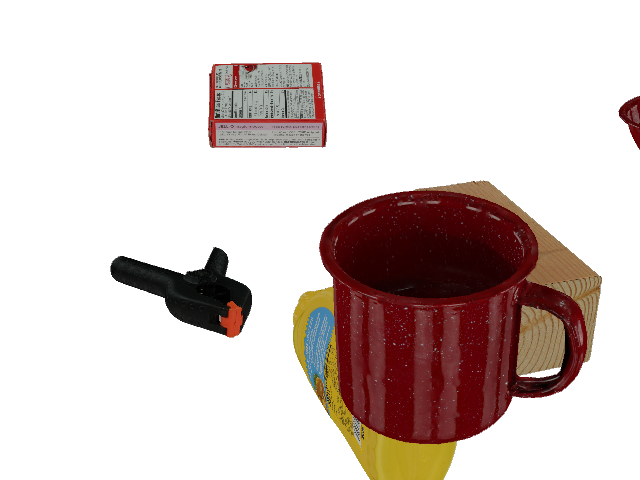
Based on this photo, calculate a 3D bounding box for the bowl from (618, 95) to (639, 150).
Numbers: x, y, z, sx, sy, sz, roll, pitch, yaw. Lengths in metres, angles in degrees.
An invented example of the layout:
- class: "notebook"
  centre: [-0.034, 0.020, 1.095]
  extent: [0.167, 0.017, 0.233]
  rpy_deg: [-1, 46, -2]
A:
- class: "bowl"
  centre: [0.354, -0.094, 0.969]
  extent: [0.162, 0.055, 0.162]
  rpy_deg: [-5, 23, 2]

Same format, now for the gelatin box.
- class: "gelatin box"
  centre: [-0.041, -0.104, 0.821]
  extent: [0.089, 0.073, 0.030]
  rpy_deg: [-1, -45, -3]

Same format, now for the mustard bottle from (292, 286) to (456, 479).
- class: "mustard bottle"
  centre: [0.025, 0.084, 0.721]
  extent: [0.058, 0.096, 0.192]
  rpy_deg: [-10, 27, -19]

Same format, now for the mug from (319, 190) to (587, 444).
- class: "mug"
  centre: [0.058, 0.037, 0.470]
  extent: [0.117, 0.081, 0.093]
  rpy_deg: [10, 34, 20]

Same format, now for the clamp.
- class: "clamp"
  centre: [-0.108, 0.043, 1.003]
  extent: [0.120, 0.039, 0.172]
  rpy_deg: [-16, 30, -35]

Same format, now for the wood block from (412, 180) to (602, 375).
- class: "wood block"
  centre: [0.161, 0.028, 0.990]
  extent: [0.090, 0.090, 0.206]
  rpy_deg: [-8, 29, -17]
